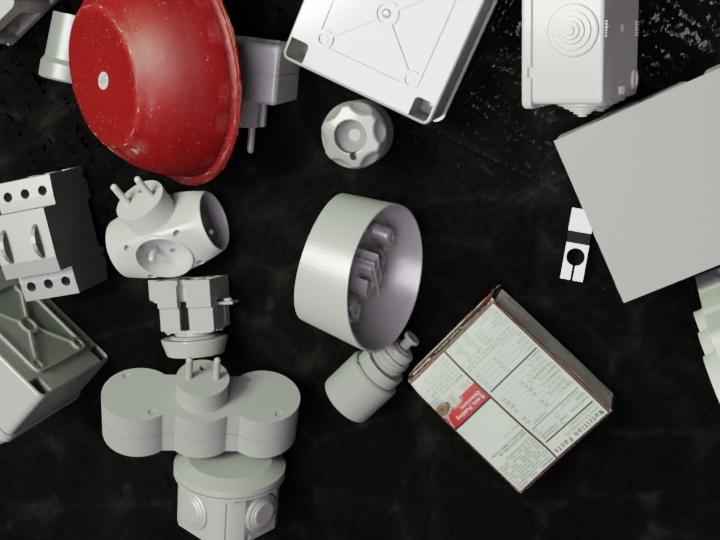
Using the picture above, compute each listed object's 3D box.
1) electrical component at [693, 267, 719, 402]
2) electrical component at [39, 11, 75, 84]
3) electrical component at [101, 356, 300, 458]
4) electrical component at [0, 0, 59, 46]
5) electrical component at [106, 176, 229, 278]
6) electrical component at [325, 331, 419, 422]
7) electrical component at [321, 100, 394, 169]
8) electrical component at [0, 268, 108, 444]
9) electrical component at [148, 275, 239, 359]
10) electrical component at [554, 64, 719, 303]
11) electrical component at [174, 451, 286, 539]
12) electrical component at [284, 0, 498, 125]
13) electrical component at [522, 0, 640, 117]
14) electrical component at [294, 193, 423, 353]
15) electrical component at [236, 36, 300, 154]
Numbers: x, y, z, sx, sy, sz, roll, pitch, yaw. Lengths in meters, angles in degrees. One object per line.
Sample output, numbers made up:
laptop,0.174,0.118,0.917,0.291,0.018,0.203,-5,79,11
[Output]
electrical component,0.238,0.051,0.629,0.062,0.150,0.089,-24,95,18
electrical component,-0.203,-0.156,0.760,0.040,0.040,0.046,15,101,11
electrical component,-0.111,0.089,0.754,0.138,0.052,0.073,2,128,-9
electrical component,-0.234,-0.235,0.737,0.150,0.062,0.089,-37,91,19
electrical component,-0.145,-0.036,0.757,0.077,0.044,0.079,-15,136,18
electrical component,0.010,0.072,0.753,0.040,0.040,0.078,46,110,1
electrical component,0.001,-0.091,0.707,0.043,0.062,0.043,3,103,14
electrical component,-0.258,0.059,0.787,0.109,0.109,0.056,44,107,2
electrical component,-0.120,0.033,0.778,0.066,0.048,0.055,-2,94,15
electrical component,0.224,-0.069,0.645,0.186,0.060,0.105,-23,95,12
electrical component,-0.095,0.158,0.782,0.080,0.080,0.051,10,110,13
electrical component,0.023,-0.164,0.688,0.109,0.056,0.108,27,108,7
electrical component,0.134,-0.143,0.642,0.048,0.100,0.099,5,104,27
electrical component,0.000,0.000,0.712,0.064,0.099,0.099,19,107,17
electrical component,-0.081,-0.118,0.731,0.066,0.047,0.076,10,106,13
